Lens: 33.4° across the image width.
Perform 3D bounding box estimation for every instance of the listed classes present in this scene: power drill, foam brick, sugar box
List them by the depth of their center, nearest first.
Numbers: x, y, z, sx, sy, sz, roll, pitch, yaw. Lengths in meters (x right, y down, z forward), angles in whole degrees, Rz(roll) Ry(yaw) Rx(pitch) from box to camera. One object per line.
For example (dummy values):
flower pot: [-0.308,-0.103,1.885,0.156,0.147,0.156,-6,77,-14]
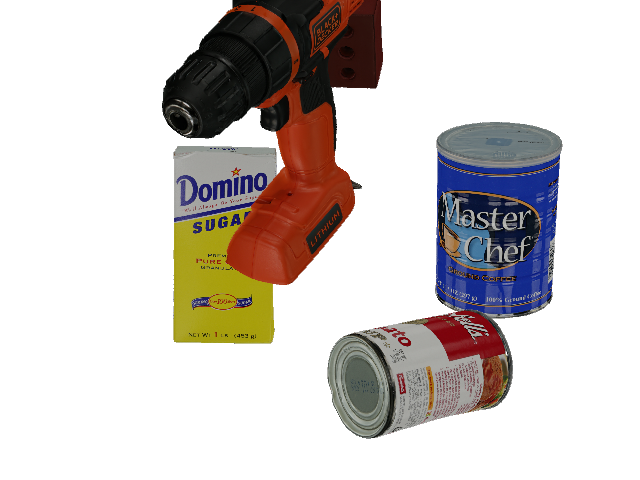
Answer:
power drill: [-0.027,-0.064,0.652,0.057,0.188,0.184,22,47,22]
foam brick: [0.026,-0.179,0.939,0.053,0.078,0.051,3,44,9]
sugar box: [-0.087,0.004,0.969,0.093,0.176,0.048,0,14,-2]

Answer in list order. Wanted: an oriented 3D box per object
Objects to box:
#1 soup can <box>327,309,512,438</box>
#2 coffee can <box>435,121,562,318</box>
soup can: [0.064,0.085,0.689,0.102,0.068,0.069,-8,4,-34]
coffee can: [0.149,-0.019,0.907,0.103,0.140,0.103,-2,23,1]
